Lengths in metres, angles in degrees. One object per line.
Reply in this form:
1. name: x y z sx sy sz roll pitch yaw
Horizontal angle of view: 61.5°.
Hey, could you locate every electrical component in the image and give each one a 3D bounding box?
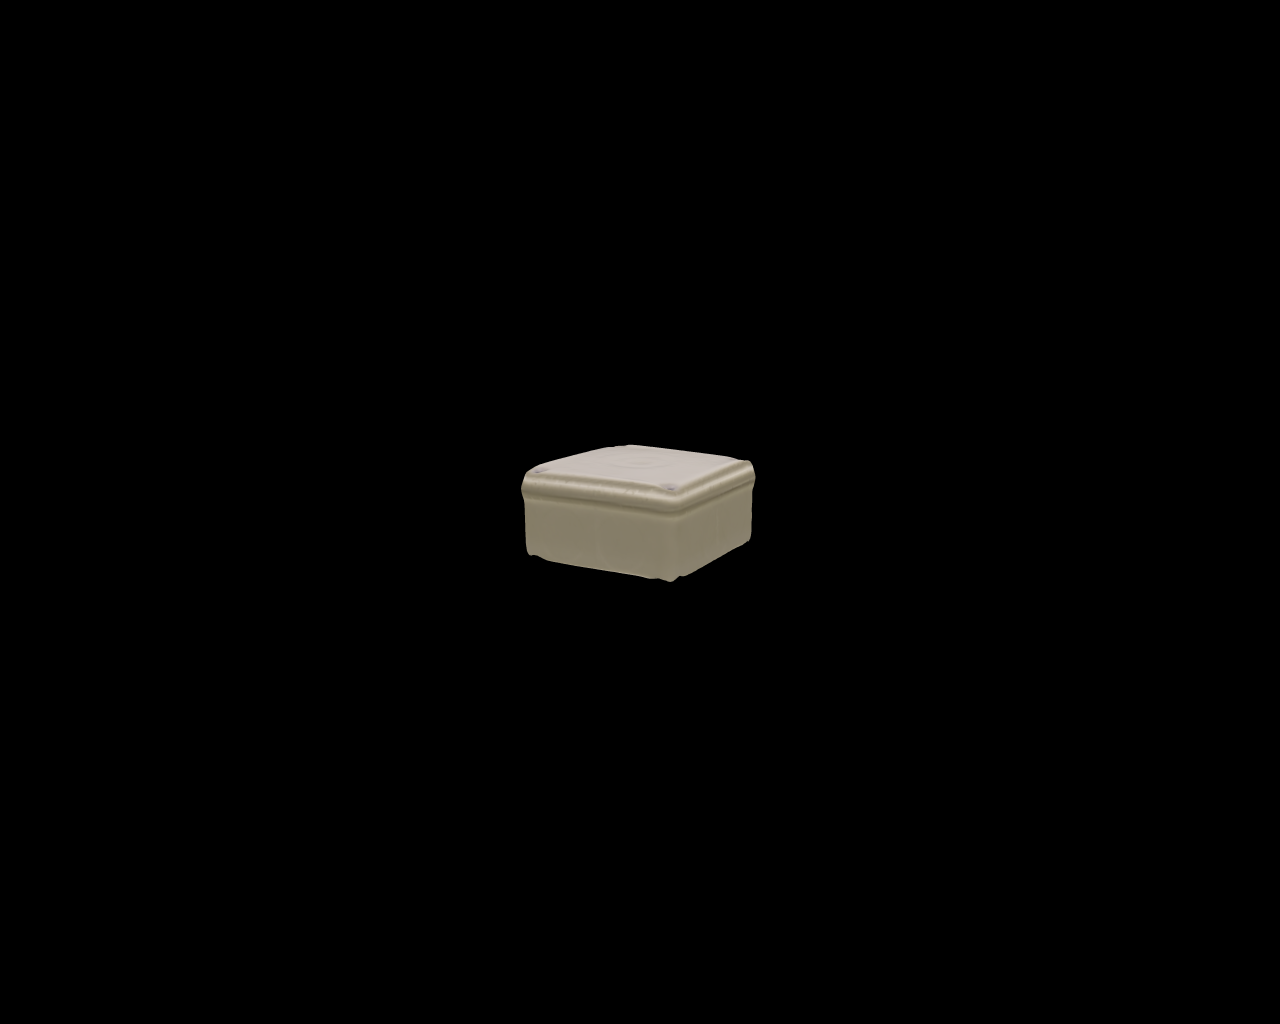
1. electrical component: 0.001 -0.003 0.650 0.109 0.056 0.109 8 16 31
